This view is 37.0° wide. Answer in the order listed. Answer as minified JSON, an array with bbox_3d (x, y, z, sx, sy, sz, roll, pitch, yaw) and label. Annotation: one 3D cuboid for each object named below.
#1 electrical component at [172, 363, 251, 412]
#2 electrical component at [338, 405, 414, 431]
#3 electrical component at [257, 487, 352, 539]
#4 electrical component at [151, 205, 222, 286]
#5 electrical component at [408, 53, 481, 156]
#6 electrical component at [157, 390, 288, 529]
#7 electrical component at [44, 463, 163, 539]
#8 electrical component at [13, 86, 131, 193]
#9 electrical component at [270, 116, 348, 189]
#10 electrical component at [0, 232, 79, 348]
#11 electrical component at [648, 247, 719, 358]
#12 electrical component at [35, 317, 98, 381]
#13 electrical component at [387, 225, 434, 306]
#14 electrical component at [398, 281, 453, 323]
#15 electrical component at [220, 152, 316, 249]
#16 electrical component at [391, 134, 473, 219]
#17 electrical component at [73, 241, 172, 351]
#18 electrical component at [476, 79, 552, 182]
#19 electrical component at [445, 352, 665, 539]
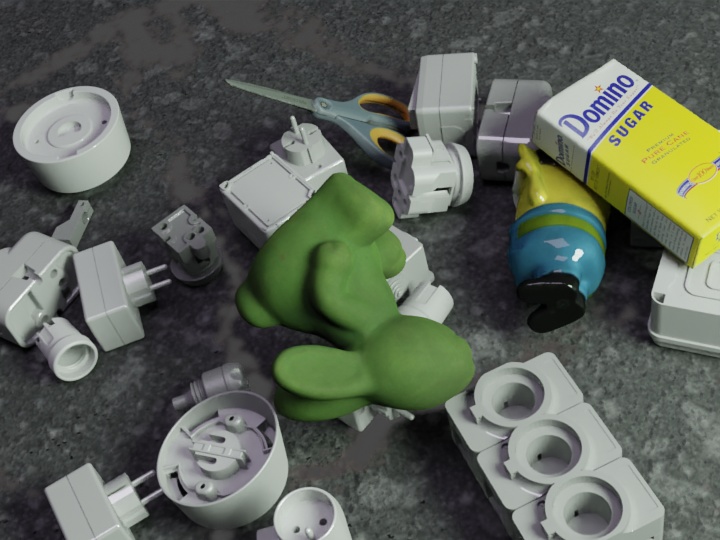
[{"bbox_3d":[-0.121,0.098,0.865,0.061,0.035,0.035,-20,49,0],"label":"electrical component"},{"bbox_3d":[0.017,0.090,0.831,0.077,0.047,0.065,27,60,31],"label":"electrical component"},{"bbox_3d":[-0.047,0.192,0.742,0.079,0.077,0.043,-16,49,1],"label":"electrical component"},{"bbox_3d":[-0.150,-0.019,0.955,0.048,0.055,0.066,-39,53,-18],"label":"electrical component"},{"bbox_3d":[0.081,-0.159,1.011,0.061,0.061,0.096,-1,50,11],"label":"electrical component"},{"bbox_3d":[-0.102,0.142,0.805,0.099,0.064,0.099,-7,50,8],"label":"electrical component"},{"bbox_3d":[-0.184,0.178,0.806,0.077,0.047,0.065,-30,51,-12],"label":"electrical component"},{"bbox_3d":[-0.282,-0.124,1.071,0.108,0.060,0.108,-7,50,8],"label":"electrical component"},{"bbox_3d":[-0.050,-0.109,0.992,0.047,0.076,0.065,-30,51,-12],"label":"electrical component"},{"bbox_3d":[-0.299,0.015,0.964,0.059,0.053,0.095,19,58,27],"label":"electrical component"},{"bbox_3d":[0.282,0.023,0.816,0.113,0.057,0.078,11,54,21],"label":"electrical component"},{"bbox_3d":[-0.253,0.067,0.920,0.040,0.040,0.046,-37,47,-17],"label":"electrical component"},{"bbox_3d":[0.000,0.000,0.909,0.100,0.048,0.100,-42,54,-20],"label":"electrical component"},{"bbox_3d":[0.050,0.036,0.873,0.040,0.040,0.046,20,53,27],"label":"electrical component"},{"bbox_3d":[-0.070,-0.047,0.955,0.062,0.061,0.096,-35,50,-16],"label":"electrical component"},{"bbox_3d":[0.064,-0.083,0.949,0.057,0.078,0.058,-6,47,-17],"label":"electrical component"},{"bbox_3d":[-0.203,0.016,0.945,0.076,0.047,0.083,-20,49,-4],"label":"electrical component"},{"bbox_3d":[0.145,-0.127,0.975,0.059,0.053,0.095,5,52,17],"label":"electrical component"},{"bbox_3d":[0.133,0.140,0.752,0.089,0.061,0.150,-25,50,-7],"label":"electrical component"}]
